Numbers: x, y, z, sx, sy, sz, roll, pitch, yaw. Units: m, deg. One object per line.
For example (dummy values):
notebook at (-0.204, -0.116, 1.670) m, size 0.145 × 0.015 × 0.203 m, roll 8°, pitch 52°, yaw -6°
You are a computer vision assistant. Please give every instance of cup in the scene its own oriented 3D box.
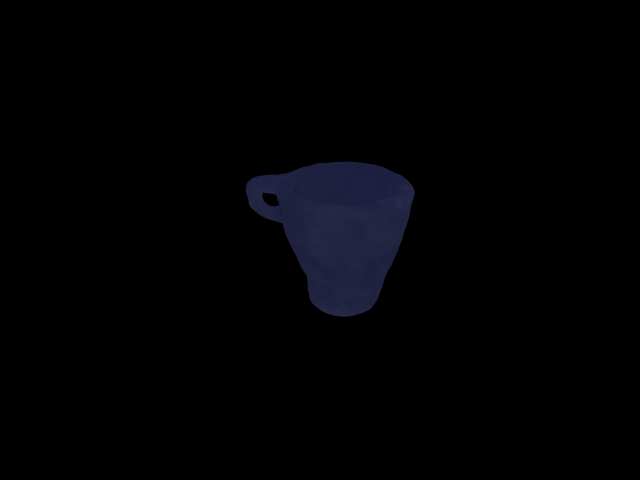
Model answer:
cup at (0.004, 0.001, 0.400) m, size 0.117 × 0.095 × 0.092 m, roll 8°, pitch 28°, yaw 16°
